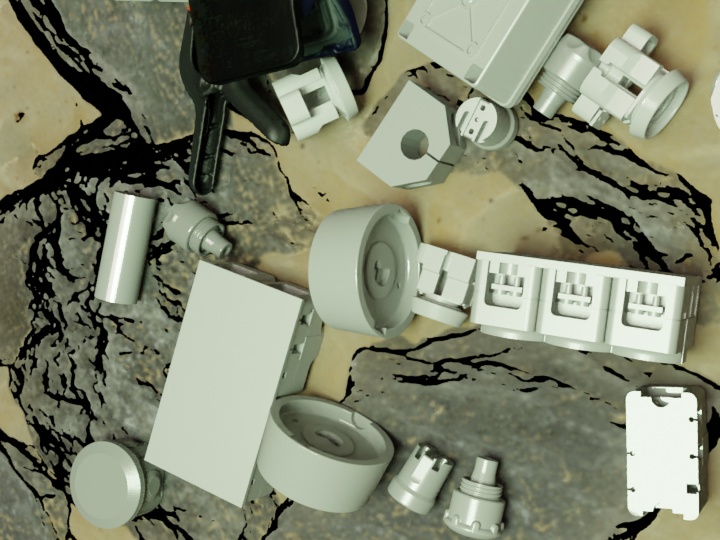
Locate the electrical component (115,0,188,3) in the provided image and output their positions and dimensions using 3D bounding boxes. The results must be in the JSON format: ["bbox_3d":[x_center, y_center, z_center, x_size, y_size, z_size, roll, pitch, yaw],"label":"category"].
[{"bbox_3d":[-0.162,-0.290,0.959,0.150,0.062,0.089,8,76,25],"label":"electrical component"}]

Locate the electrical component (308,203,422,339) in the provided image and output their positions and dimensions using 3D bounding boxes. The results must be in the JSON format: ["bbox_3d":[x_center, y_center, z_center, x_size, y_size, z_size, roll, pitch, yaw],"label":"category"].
[{"bbox_3d":[0.000,0.000,0.870,0.060,0.108,0.108,2,91,31],"label":"electrical component"}]

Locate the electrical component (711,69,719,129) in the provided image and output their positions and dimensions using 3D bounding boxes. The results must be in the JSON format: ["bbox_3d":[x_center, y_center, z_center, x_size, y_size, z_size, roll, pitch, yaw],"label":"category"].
[{"bbox_3d":[0.290,-0.123,0.762,0.080,0.051,0.080,0,90,25],"label":"electrical component"}]

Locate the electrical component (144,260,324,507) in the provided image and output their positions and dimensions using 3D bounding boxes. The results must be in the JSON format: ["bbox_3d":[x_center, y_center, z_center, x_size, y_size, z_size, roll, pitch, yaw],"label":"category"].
[{"bbox_3d":[-0.106,0.096,0.942,0.105,0.060,0.186,20,98,24],"label":"electrical component"}]

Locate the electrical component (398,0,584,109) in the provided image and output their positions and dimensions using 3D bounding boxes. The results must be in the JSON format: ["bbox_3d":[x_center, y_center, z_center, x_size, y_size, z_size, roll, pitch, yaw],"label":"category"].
[{"bbox_3d":[0.100,-0.198,0.829,0.109,0.056,0.108,45,109,42],"label":"electrical component"}]

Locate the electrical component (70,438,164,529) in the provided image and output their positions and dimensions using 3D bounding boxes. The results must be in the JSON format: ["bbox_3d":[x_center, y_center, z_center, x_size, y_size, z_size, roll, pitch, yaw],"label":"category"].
[{"bbox_3d":[-0.226,0.197,1.004,0.080,0.051,0.080,0,90,25],"label":"electrical component"}]

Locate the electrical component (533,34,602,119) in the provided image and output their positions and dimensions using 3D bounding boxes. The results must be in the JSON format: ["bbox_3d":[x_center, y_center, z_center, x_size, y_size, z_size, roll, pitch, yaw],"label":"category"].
[{"bbox_3d":[0.158,-0.147,0.828,0.043,0.043,0.062,40,106,20],"label":"electrical component"}]

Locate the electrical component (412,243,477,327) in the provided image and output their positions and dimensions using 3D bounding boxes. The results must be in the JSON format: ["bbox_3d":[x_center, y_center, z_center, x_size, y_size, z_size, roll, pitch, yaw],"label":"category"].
[{"bbox_3d":[0.070,0.014,0.869,0.066,0.048,0.055,19,91,24],"label":"electrical component"}]

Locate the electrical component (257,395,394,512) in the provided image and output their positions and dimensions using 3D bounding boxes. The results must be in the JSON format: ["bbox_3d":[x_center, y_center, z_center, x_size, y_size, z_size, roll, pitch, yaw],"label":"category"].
[{"bbox_3d":[-0.033,0.156,0.885,0.108,0.108,0.060,28,107,22],"label":"electrical component"}]

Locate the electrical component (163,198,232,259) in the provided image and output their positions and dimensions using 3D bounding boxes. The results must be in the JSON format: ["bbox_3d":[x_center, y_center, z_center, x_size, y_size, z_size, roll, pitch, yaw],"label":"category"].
[{"bbox_3d":[-0.143,-0.033,0.969,0.062,0.043,0.043,35,104,19],"label":"electrical component"}]

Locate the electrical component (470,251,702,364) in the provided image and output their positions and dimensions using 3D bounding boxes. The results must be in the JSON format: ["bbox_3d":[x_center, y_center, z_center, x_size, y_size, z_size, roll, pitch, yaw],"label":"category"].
[{"bbox_3d":[0.168,0.026,0.798,0.150,0.089,0.061,8,94,25],"label":"electrical component"}]

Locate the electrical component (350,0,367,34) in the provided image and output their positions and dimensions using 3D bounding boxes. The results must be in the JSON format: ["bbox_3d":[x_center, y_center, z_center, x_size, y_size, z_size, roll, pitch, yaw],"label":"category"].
[{"bbox_3d":[-0.033,-0.241,0.915,0.077,0.044,0.079,19,101,24],"label":"electrical component"}]

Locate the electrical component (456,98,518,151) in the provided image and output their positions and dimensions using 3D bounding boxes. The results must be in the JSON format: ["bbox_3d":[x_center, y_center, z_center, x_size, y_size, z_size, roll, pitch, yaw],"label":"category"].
[{"bbox_3d":[0.100,-0.117,0.853,0.040,0.046,0.040,0,90,26],"label":"electrical component"}]

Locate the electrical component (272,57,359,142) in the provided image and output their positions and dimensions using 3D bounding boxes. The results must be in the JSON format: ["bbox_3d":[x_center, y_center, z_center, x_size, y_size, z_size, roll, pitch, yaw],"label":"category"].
[{"bbox_3d":[-0.037,-0.144,0.905,0.057,0.078,0.058,-25,99,-1],"label":"electrical component"}]

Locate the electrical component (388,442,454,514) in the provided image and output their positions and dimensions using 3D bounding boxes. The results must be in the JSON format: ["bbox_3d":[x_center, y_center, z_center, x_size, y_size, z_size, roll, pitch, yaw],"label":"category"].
[{"bbox_3d":[0.051,0.170,0.882,0.040,0.040,0.046,32,97,22],"label":"electrical component"}]

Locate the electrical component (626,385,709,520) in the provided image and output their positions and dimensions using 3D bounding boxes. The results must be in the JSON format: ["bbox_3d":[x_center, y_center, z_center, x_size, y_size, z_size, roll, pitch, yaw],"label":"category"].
[{"bbox_3d":[0.226,0.131,0.789,0.050,0.056,0.089,-1,90,25],"label":"electrical component"}]

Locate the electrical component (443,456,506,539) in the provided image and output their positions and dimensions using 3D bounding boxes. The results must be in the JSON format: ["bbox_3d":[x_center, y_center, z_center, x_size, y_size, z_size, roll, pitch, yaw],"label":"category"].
[{"bbox_3d":[0.095,0.181,0.858,0.048,0.048,0.062,12,89,25],"label":"electrical component"}]

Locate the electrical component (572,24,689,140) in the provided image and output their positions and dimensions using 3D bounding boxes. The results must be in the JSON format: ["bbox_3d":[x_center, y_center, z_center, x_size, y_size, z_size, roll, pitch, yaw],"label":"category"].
[{"bbox_3d":[0.205,-0.133,0.799,0.057,0.058,0.078,41,106,22],"label":"electrical component"}]
